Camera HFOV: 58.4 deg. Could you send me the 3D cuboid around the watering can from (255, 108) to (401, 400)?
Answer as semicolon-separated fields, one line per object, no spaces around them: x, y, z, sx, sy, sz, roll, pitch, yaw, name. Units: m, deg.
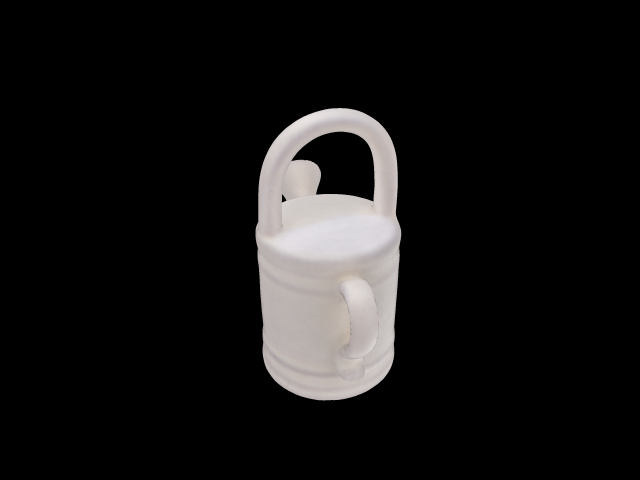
0.002;0.002;0.399;0.101;0.194;0.172;-21;36;-32;watering can
